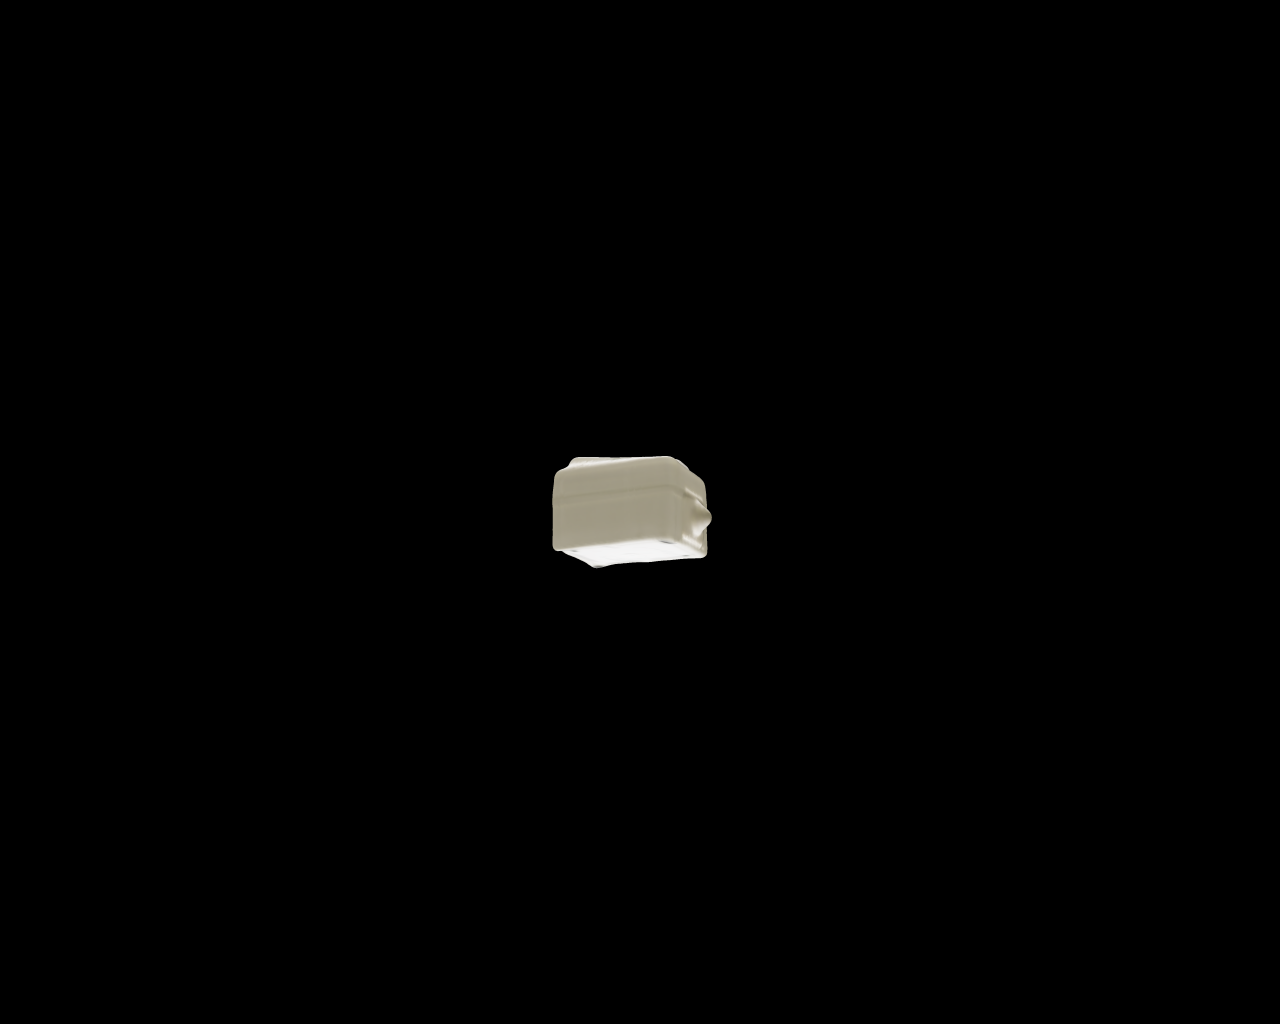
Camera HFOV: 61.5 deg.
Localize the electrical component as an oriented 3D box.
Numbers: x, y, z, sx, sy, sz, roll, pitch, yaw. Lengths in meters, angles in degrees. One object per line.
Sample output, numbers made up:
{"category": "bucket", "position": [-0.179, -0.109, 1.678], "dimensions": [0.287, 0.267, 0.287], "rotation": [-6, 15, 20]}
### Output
{"category": "electrical component", "position": [0.001, -0.003, 0.650], "dimensions": [0.096, 0.061, 0.061], "rotation": [-6, -15, 22]}
